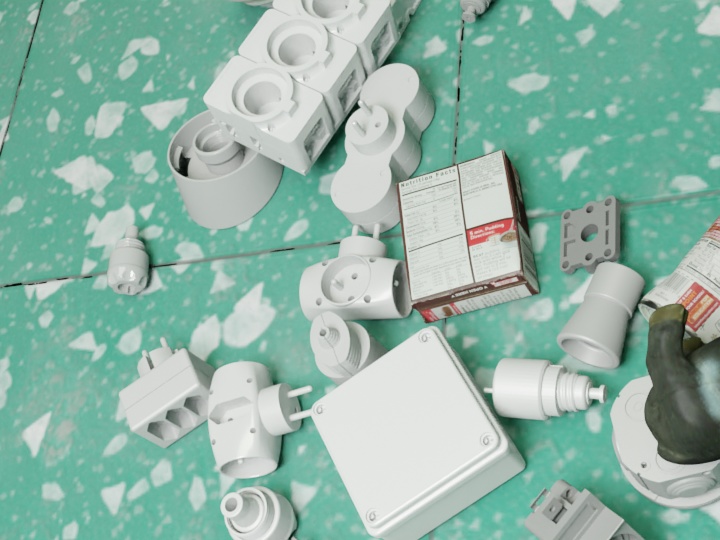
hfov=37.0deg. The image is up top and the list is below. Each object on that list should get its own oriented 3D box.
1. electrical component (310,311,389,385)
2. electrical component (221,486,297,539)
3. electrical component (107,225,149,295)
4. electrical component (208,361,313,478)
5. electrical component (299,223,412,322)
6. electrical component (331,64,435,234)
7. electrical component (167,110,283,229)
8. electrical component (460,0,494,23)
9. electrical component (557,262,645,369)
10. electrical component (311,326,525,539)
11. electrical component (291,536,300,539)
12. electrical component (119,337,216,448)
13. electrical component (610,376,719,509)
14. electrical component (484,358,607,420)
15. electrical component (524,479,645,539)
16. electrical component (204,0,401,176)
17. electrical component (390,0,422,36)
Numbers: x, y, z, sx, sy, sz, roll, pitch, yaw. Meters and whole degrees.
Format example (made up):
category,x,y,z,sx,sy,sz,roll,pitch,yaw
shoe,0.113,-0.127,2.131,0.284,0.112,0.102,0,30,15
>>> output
category,x,y,z,sx,sy,sz,roll,pitch,yaw
electrical component,-0.009,0.060,0.771,0.043,0.081,0.043,-12,59,21
electrical component,-0.075,0.173,0.756,0.043,0.062,0.043,-12,60,21
electrical component,-0.201,-0.011,0.937,0.035,0.035,0.061,-14,56,20
electrical component,-0.070,0.107,0.800,0.079,0.043,0.077,-18,57,17
electrical component,0.000,0.000,0.821,0.077,0.044,0.079,-4,63,25
electrical component,0.012,-0.106,0.854,0.052,0.073,0.138,5,67,29
electrical component,-0.117,-0.092,0.934,0.099,0.064,0.099,-9,51,11
electrical component,0.102,-0.243,0.902,0.040,0.040,0.078,8,69,30
electrical component,0.165,0.028,0.725,0.044,0.044,0.065,16,68,33
electrical component,0.038,0.113,0.733,0.109,0.056,0.108,-35,54,6
electrical component,-0.065,0.219,0.739,0.040,0.040,0.078,31,81,36
electrical component,-0.153,0.087,0.851,0.066,0.047,0.076,-35,54,7
electrical component,0.195,0.102,0.662,0.080,0.051,0.080,-12,59,21
electrical component,0.125,0.080,0.717,0.078,0.040,0.040,1,65,27
electrical component,0.138,0.162,0.650,0.042,0.081,0.064,-49,31,-4
electrical component,-0.046,-0.167,0.879,0.089,0.061,0.150,28,75,21
electrical component,0.017,-0.238,0.941,0.055,0.048,0.066,23,76,26
